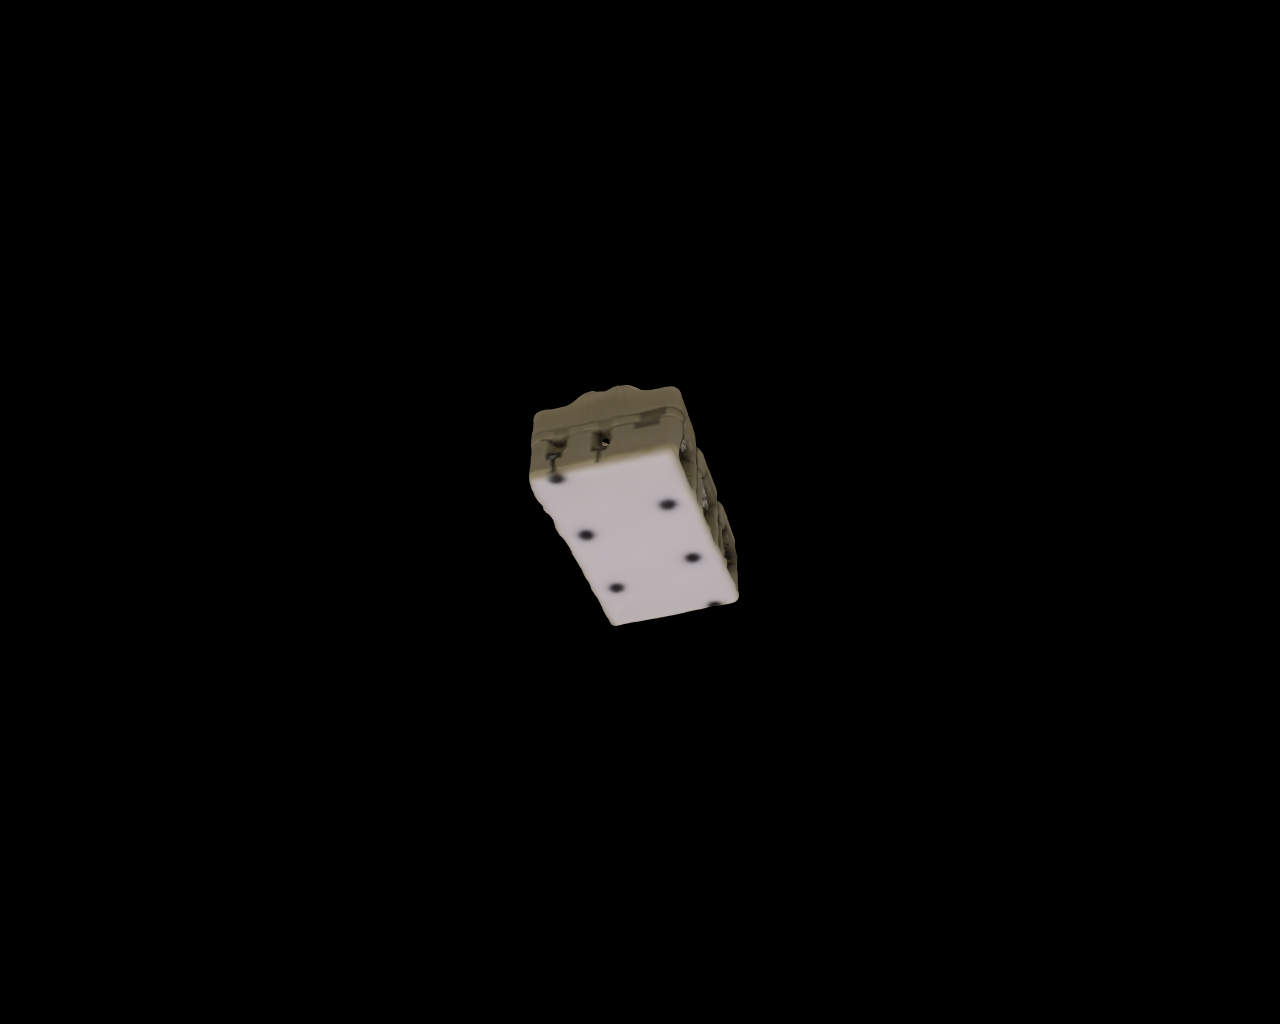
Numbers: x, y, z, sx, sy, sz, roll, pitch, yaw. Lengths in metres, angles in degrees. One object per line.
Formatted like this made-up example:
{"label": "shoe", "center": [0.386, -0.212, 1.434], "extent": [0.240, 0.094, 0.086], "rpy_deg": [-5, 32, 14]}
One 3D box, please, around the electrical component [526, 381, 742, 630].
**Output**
{"label": "electrical component", "center": [0.001, -0.003, 0.650], "extent": [0.089, 0.062, 0.150], "rpy_deg": [-11, -43, 12]}
